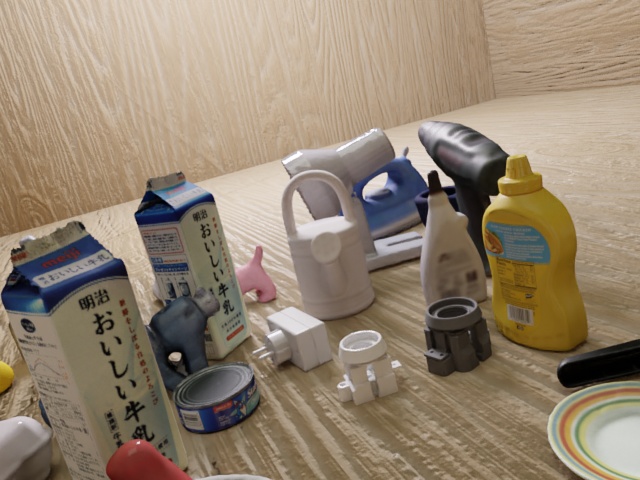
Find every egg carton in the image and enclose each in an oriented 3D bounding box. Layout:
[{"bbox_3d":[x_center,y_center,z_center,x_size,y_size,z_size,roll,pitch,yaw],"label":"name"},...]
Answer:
[{"bbox_3d":[-0.316,0.218,0.506,0.107,0.069,0.150,-9,16,16],"label":"egg carton"}]

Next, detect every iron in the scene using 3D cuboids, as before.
[{"bbox_3d":[0.107,-0.085,1.103,0.259,0.141,0.118,-25,19,-37],"label":"iron"}]

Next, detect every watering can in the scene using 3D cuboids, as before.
[{"bbox_3d":[0.009,0.002,0.768,0.101,0.194,0.172,-19,16,-21],"label":"watering can"}]

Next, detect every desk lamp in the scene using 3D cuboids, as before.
[{"bbox_3d":[0.057,-0.062,0.922,0.203,0.214,0.117,-15,15,-6],"label":"desk lamp"}]

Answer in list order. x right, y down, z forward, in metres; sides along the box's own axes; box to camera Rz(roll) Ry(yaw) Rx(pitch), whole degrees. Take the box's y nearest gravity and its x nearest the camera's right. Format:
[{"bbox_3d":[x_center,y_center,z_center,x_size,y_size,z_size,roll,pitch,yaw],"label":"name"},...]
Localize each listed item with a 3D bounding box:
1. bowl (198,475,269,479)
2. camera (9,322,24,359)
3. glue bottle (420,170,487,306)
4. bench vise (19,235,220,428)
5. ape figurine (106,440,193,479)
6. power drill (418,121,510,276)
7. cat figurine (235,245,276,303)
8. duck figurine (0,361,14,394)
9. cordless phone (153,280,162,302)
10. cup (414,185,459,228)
[{"bbox_3d":[-0.070,0.211,0.307,0.167,0.075,0.167,-12,15,4],"label":"bowl"},{"bbox_3d":[-0.413,0.109,0.924,0.143,0.101,0.136,-18,16,-16],"label":"camera"},{"bbox_3d":[0.153,-0.001,0.696,0.078,0.173,0.037,-15,15,-5],"label":"glue bottle"},{"bbox_3d":[-0.228,0.080,0.639,0.208,0.220,0.121,-26,20,-39],"label":"bench vise"},{"bbox_3d":[-0.125,0.185,0.414,0.076,0.092,0.078,-13,15,2],"label":"ape figurine"},{"bbox_3d":[0.205,-0.063,0.807,0.076,0.208,0.229,-16,15,-9],"label":"power drill"},{"bbox_3d":[-0.141,0.047,0.881,0.128,0.118,0.067,-17,16,-14],"label":"cat figurine"},{"bbox_3d":[-0.477,0.173,0.776,0.104,0.086,0.077,-11,15,9],"label":"duck figurine"},{"bbox_3d":[-0.250,0.013,0.970,0.094,0.185,0.147,-22,17,-30],"label":"cordless phone"},{"bbox_3d":[0.211,-0.032,0.909,0.092,0.095,0.117,-21,17,-25],"label":"cup"}]
